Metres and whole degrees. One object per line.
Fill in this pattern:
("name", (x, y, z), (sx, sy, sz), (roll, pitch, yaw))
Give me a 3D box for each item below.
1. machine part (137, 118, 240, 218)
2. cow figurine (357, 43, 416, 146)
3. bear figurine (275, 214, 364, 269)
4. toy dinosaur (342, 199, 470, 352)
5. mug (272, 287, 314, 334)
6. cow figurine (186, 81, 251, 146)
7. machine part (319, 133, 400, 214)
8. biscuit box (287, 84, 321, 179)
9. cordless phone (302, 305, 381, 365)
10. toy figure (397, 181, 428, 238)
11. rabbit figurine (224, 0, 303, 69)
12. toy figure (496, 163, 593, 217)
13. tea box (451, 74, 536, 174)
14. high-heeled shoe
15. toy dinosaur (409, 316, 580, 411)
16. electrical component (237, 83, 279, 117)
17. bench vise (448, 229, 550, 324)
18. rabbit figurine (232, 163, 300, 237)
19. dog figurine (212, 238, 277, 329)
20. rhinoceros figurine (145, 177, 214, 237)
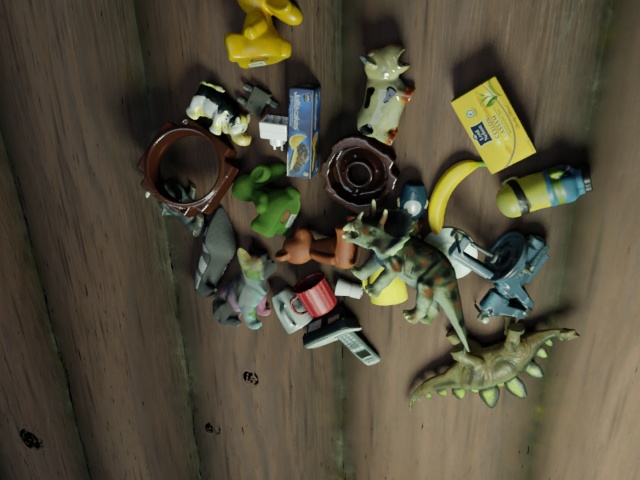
("machine part", (-0.312, -0.170, 1.276), (0.201, 0.087, 0.201), (35, 93, 1))
("cow figurine", (0.128, -0.305, 1.104), (0.127, 0.085, 0.194), (20, 119, 4))
("bear figurine", (-0.003, 0.000, 1.268), (0.196, 0.120, 0.131), (11, 113, 21))
("toy dinosaur", (0.210, 0.066, 1.160), (0.405, 0.131, 0.192), (32, 105, -11))
("mug", (-0.081, 0.180, 1.381), (0.081, 0.109, 0.107), (-33, 89, 21))
("cow figurine", (-0.220, -0.292, 1.244), (0.167, 0.068, 0.098), (33, 113, 2))
("machine part", (0.089, -0.150, 1.199), (0.180, 0.056, 0.179), (8, 116, 16))
("biscuit box", (-0.036, -0.242, 1.199), (0.059, 0.063, 0.202), (9, 116, 15))
("cordless phone", (0.060, 0.270, 1.389), (0.147, 0.089, 0.184), (-29, 117, 28))
("toy figure", (0.202, -0.055, 1.200), (0.064, 0.058, 0.154), (19, 121, 31))
("rabbit figurine", (-0.126, -0.458, 1.112), (0.162, 0.122, 0.173), (-8, 91, 20))
("toy figure", (0.445, -0.100, 1.072), (0.180, 0.089, 0.082), (-12, 101, 26))
("tea box", (0.344, -0.230, 1.064), (0.098, 0.068, 0.169), (-30, 101, 27))
("high-heeled shoe", (-0.289, 0.033, 1.430), (0.145, 0.086, 0.248), (11, 93, 61))
("toy dinosaur", (0.380, 0.300, 1.267), (0.471, 0.105, 0.198), (-27, 105, 32))
("electrical component", (-0.142, -0.315, 1.229), (0.094, 0.021, 0.063), (32, 120, 3))
("bench vise", (0.363, 0.060, 1.145), (0.240, 0.129, 0.223), (30, 113, -14))
("rabbit figurine", (-0.139, -0.107, 1.270), (0.170, 0.121, 0.159), (34, 117, 20))
("dog figurine", (-0.200, 0.108, 1.393), (0.192, 0.108, 0.219), (4, 110, 21))
("rhinoceros figurine", (-0.363, -0.094, 1.383), (0.190, 0.073, 0.112), (44, 126, -3))
